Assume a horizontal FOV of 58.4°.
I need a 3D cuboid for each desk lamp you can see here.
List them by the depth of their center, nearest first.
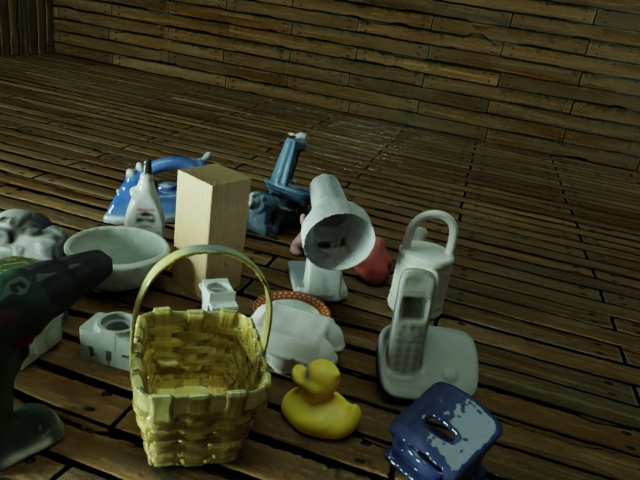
[{"bbox_3d":[0.009,0.004,1.006,0.118,0.213,0.203,3,23,-14],"label":"desk lamp"}]

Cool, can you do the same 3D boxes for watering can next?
[{"bbox_3d":[0.184,0.034,1.027,0.101,0.194,0.172,-2,25,-25],"label":"watering can"}]

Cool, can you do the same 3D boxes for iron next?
[{"bbox_3d":[-0.344,-0.119,1.255,0.259,0.141,0.118,-12,30,-40],"label":"iron"}]

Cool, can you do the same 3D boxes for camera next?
[{"bbox_3d":[-0.494,-0.004,0.979,0.143,0.101,0.136,7,23,-4],"label":"camera"}]

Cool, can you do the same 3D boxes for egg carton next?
[{"bbox_3d":[-0.041,0.148,0.833,0.150,0.069,0.107,14,23,12],"label":"egg carton"}]

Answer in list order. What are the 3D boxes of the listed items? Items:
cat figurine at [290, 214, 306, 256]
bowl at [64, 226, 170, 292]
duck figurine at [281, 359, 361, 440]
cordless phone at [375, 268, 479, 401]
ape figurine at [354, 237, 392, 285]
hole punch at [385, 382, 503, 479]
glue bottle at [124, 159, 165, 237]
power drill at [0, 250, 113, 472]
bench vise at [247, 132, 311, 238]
[{"bbox_3d":[0.007,-0.013,1.169,0.127,0.118,0.067,23,26,29],"label":"cat figurine"},{"bbox_3d":[-0.341,0.040,0.966,0.167,0.075,0.167,8,23,-3],"label":"bowl"},{"bbox_3d":[0.005,0.193,0.721,0.104,0.086,0.078,18,24,19],"label":"duck figurine"},{"bbox_3d":[0.158,0.131,0.798,0.148,0.185,0.094,4,23,-11],"label":"cordless phone"},{"bbox_3d":[0.108,0.036,1.124,0.078,0.092,0.076,6,23,-6],"label":"ape figurine"},{"bbox_3d":[0.144,0.235,0.670,0.101,0.091,0.108,-11,30,-39],"label":"hole punch"},{"bbox_3d":[-0.337,-0.074,1.108,0.078,0.173,0.037,-2,25,-24],"label":"glue bottle"},{"bbox_3d":[-0.322,0.126,0.596,0.075,0.208,0.230,24,27,33],"label":"power drill"},{"bbox_3d":[-0.077,-0.121,1.260,0.121,0.220,0.208,15,23,14],"label":"bench vise"}]
